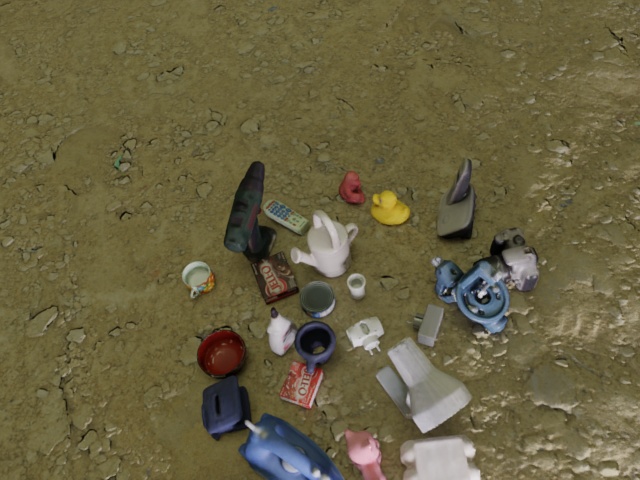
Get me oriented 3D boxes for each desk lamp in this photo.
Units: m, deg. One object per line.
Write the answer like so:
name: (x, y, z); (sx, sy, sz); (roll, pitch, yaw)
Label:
desk lamp: (0.199, 0.294, 1.153); (0.118, 0.214, 0.202); (-32, 59, -13)

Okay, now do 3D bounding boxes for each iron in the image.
iron: (-0.045, 0.439, 1.135); (0.257, 0.142, 0.119); (26, 64, 22)

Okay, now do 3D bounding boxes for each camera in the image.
camera: (0.430, 0.048, 1.349); (0.137, 0.101, 0.143); (-13, 56, 0)

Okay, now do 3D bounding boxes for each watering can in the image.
watering can: (0.014, 0.006, 1.376); (0.100, 0.194, 0.173); (30, 66, 24)

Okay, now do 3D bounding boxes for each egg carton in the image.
egg carton: (0.237, 0.447, 1.135); (0.150, 0.069, 0.107); (-8, 57, 3)

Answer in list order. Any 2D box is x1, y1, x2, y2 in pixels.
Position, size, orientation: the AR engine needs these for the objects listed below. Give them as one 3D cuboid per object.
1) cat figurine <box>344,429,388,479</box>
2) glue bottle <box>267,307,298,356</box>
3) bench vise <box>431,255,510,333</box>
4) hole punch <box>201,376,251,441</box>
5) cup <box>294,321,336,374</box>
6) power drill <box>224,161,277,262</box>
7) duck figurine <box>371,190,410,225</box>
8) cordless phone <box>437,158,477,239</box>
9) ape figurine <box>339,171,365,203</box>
cat figurine: (0.093, 0.436, 1.133); (0.067, 0.118, 0.127); (-19, 57, -4)
glue bottle: (-0.091, 0.195, 1.281); (0.037, 0.173, 0.078); (21, 63, 20)
bench vise: (0.324, 0.100, 1.258); (0.206, 0.220, 0.122); (24, 63, 21)
hole punch: (-0.208, 0.362, 1.237); (0.101, 0.091, 0.108); (-15, 56, -2)
cup: (-0.008, 0.252, 1.279); (0.091, 0.095, 0.118); (3, 58, 10)
power drill: (-0.169, -0.051, 1.430); (0.075, 0.209, 0.230); (8, 59, 13)
duck figurine: (0.181, -0.091, 1.482); (0.104, 0.086, 0.077); (15, 60, 17)
cordless phone: (0.340, -0.099, 1.406); (0.094, 0.185, 0.147); (4, 58, 10)
ape figurine: (0.086, -0.148, 1.528); (0.076, 0.092, 0.078); (14, 60, 16)
